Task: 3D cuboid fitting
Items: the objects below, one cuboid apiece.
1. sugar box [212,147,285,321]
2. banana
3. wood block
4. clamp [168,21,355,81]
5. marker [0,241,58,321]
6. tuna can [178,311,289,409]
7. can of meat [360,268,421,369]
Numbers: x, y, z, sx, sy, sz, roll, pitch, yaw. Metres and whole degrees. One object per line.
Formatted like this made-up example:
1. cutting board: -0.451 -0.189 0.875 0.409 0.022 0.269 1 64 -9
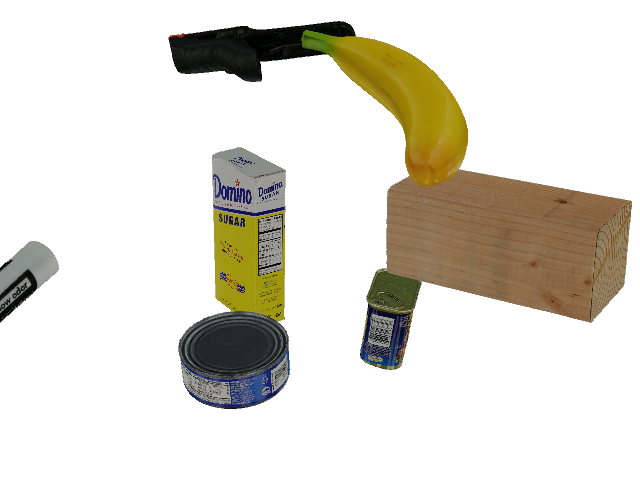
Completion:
1. sugar box: -0.078 -0.003 1.155 0.048 0.176 0.093 -17 28 -31
2. banana: 0.050 -0.083 0.659 0.069 0.037 0.198 -9 33 -18
3. wood block: 0.173 -0.003 1.000 0.206 0.090 0.090 13 27 31
4. clamp: -0.057 -0.159 0.880 0.120 0.039 0.172 -16 22 -35
5. marker: -0.160 0.042 0.461 0.020 0.020 0.121 0 36 39
6. tuna can: -0.067 0.093 0.833 0.086 0.034 0.086 -2 31 1
7. can of meat: 0.083 0.094 1.280 0.057 0.084 0.102 12 26 7
